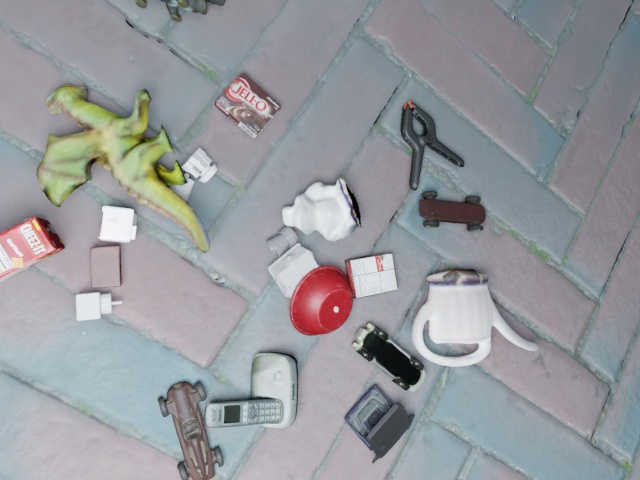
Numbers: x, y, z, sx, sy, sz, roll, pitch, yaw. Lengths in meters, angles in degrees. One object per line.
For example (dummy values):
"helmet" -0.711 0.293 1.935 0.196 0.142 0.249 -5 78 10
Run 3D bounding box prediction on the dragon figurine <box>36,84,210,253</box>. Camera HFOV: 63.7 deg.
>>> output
"dragon figurine" -0.379 -0.129 0.942 0.244 0.120 0.414 -21 76 -16

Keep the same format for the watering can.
"watering can" 0.370 0.180 1.227 0.348 0.103 0.225 0 85 -20

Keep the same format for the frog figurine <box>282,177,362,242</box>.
"frog figurine" 0.003 -0.057 1.128 0.158 0.124 0.136 -20 105 15
